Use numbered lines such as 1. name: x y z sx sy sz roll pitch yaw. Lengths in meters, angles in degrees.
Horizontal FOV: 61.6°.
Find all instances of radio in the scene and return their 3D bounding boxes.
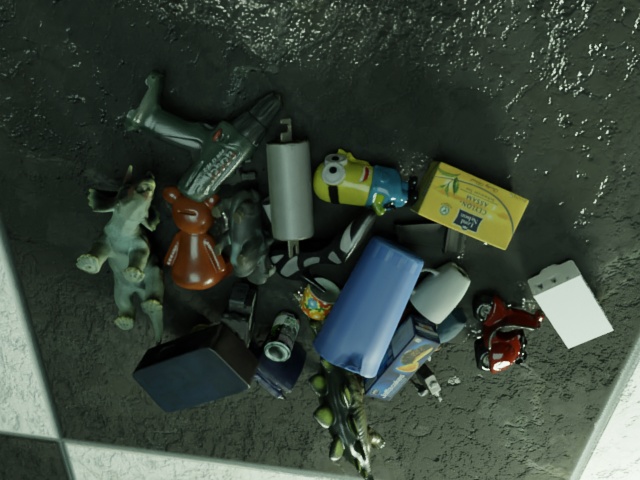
1. radio: -0.250 0.256 1.068 0.230 0.073 0.131 -23 116 24

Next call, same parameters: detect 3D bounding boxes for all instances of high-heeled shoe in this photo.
1. high-heeled shoe: -0.002 -0.003 0.992 0.145 0.086 0.248 41 126 10

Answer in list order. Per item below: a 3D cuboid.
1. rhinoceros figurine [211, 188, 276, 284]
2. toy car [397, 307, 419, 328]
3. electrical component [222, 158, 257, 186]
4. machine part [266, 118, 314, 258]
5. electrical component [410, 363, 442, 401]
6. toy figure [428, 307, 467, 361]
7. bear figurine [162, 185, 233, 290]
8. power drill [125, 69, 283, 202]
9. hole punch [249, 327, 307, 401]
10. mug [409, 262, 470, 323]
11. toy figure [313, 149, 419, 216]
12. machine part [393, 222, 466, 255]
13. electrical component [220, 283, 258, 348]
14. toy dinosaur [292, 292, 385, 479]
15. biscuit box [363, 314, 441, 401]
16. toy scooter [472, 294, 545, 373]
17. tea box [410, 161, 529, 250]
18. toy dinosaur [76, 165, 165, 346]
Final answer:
1. rhinoceros figurine: -0.134 -0.002 0.988 0.073 0.112 0.190 12 122 30
2. toy car: 0.139 0.205 1.124 0.089 0.053 0.202 12 126 -7
3. electrical component: -0.165 -0.130 0.978 0.094 0.021 0.063 -4 121 9
4. machine part: -0.051 -0.088 0.935 0.079 0.079 0.243 -1 104 8
5. electrical component: 0.221 0.300 1.166 0.045 0.078 0.102 -31 121 -4
6. toy figure: 0.238 0.198 1.107 0.064 0.058 0.154 34 124 -6
7. bear figurine: -0.234 -0.011 1.022 0.120 0.132 0.195 2 103 4
8. power drill: -0.203 -0.196 0.903 0.207 0.086 0.232 32 99 -15
9. hole punch: -0.094 0.261 1.156 0.092 0.116 0.142 -36 111 16
10. mug: 0.227 0.088 1.035 0.109 0.081 0.107 39 107 -9
11. toy figure: 0.077 -0.092 0.938 0.180 0.082 0.089 13 123 -4
12. machine part: 0.204 -0.010 0.997 0.139 0.039 0.084 5 127 2
13. electrical component: -0.164 0.156 1.096 0.058 0.115 0.134 8 122 -1
14. toy dinosaur: 0.043 0.328 1.128 0.105 0.198 0.471 -25 83 8
15. biscuit box: 0.159 0.240 1.082 0.063 0.059 0.202 20 125 -17
16. toy scooter: 0.377 0.187 1.074 0.135 0.075 0.183 -5 116 9
17. tea box: 0.255 -0.061 0.925 0.170 0.068 0.098 20 98 -7
18. toy dinosaur: -0.356 0.039 1.037 0.131 0.192 0.404 4 138 -2
